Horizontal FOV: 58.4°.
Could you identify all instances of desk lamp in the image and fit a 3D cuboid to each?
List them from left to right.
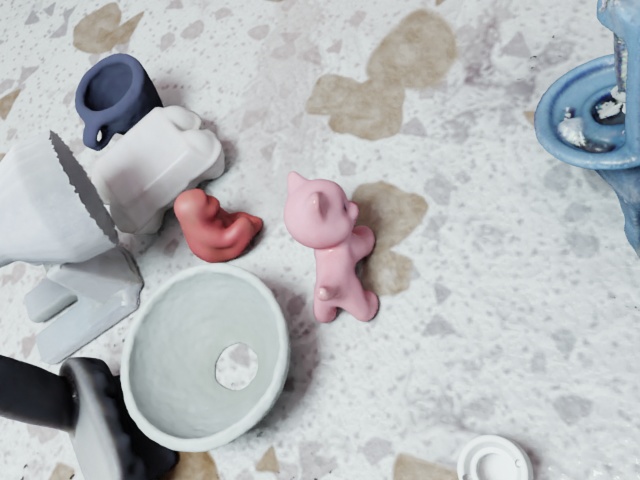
[{"bbox_3d":[-0.268,0.015,0.557,0.203,0.214,0.117,-36,61,4],"label":"desk lamp"}]

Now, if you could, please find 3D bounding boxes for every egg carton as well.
[{"bbox_3d":[-0.182,-0.080,0.646,0.150,0.070,0.107,-43,61,0],"label":"egg carton"}]

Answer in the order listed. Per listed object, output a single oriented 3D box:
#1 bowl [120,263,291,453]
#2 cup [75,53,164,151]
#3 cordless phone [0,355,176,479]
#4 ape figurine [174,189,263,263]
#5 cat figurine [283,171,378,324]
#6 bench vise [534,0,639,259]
[{"bbox_3d":[-0.095,0.110,0.531,0.167,0.075,0.167,-8,66,18],"label":"bowl"},{"bbox_3d":[-0.227,-0.145,0.675,0.091,0.095,0.118,8,72,24],"label":"cup"},{"bbox_3d":[-0.224,0.166,0.494,0.094,0.185,0.147,-41,61,1],"label":"cordless phone"},{"bbox_3d":[-0.113,-0.020,0.582,0.076,0.092,0.077,-42,61,0],"label":"ape figurine"},{"bbox_3d":[0.005,0.002,0.514,0.067,0.118,0.128,-11,65,17],"label":"cat figurine"},{"bbox_3d":[0.243,-0.084,0.400,0.121,0.220,0.206,-46,61,-2],"label":"bench vise"}]
